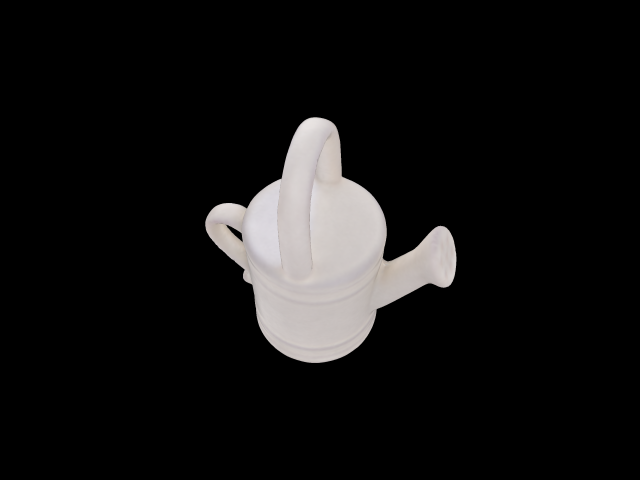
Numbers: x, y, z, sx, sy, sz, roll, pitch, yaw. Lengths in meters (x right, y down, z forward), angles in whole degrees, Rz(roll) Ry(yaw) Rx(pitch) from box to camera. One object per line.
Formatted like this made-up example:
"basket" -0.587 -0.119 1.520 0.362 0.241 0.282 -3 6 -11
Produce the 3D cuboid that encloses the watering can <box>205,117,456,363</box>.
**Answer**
"watering can" 0.004 0.000 0.401 0.173 0.194 0.101 -4 54 -3
